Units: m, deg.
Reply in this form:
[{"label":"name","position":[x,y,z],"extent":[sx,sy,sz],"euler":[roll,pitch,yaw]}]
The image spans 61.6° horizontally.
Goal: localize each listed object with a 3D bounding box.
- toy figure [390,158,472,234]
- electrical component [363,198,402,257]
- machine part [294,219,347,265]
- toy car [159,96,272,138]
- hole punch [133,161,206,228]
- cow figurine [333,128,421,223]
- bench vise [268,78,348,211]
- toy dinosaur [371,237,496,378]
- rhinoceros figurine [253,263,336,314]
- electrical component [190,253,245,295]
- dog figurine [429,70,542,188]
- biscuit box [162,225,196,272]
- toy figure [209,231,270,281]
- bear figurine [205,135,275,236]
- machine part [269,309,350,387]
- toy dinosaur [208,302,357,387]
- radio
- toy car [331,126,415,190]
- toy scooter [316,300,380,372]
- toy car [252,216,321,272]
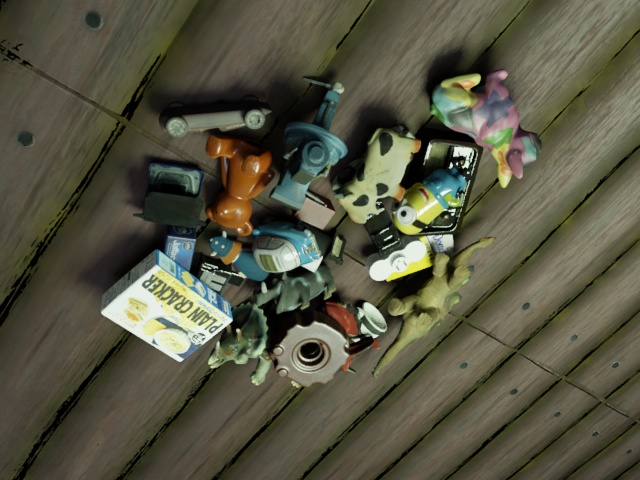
[{"label":"toy figure","position":[0.227,-0.082,1.095],"extent":[0.180,0.082,0.089],"euler":[-38,120,9]},{"label":"electrical component","position":[0.129,-0.026,1.158],"extent":[0.058,0.115,0.134],"euler":[-26,167,4]},{"label":"machine part","position":[-0.002,-0.004,1.181],"extent":[0.139,0.084,0.039],"euler":[29,142,-19]},{"label":"toy car","position":[-0.189,-0.222,0.978],"extent":[0.202,0.089,0.053],"euler":[-8,121,-11]},{"label":"hole punch","position":[-0.287,-0.087,1.051],"extent":[0.142,0.092,0.115],"euler":[5,151,-21]},{"label":"cow figurine","position":[0.104,-0.123,1.052],"extent":[0.127,0.085,0.194],"euler":[18,106,-6]},{"label":"bench vise","position":[-0.012,-0.179,1.006],"extent":[0.129,0.223,0.240],"euler":[21,78,-1]},{"label":"toy dinosaur","position":[0.253,0.167,1.285],"extent":[0.471,0.105,0.198],"euler":[-49,154,13]},{"label":"rhinoceros figurine","position":[-0.056,0.109,1.213],"extent":[0.190,0.112,0.073],"euler":[-20,166,-16]},{"label":"electrical component","position":[-0.224,0.084,1.188],"extent":[0.119,0.048,0.074],"euler":[26,113,-26]},{"label":"dog figurine","position":[0.323,-0.208,1.041],"extent":[0.192,0.108,0.219],"euler":[-12,81,-8]},{"label":"biscuit box","position":[-0.311,0.062,1.143],"extent":[0.063,0.059,0.202],"euler":[9,119,-20]},{"label":"toy figure","position":[-0.178,0.036,1.163],"extent":[0.154,0.064,0.058],"euler":[35,144,-26]},{"label":"bear figurine","position":[-0.170,-0.099,1.043],"extent":[0.120,0.132,0.195],"euler":[31,110,11]},{"label":"machine part","position":[-0.022,0.244,1.195],"extent":[0.179,0.056,0.179],"euler":[-3,111,-7]},{"label":"toy dinosaur","position":[-0.078,0.245,1.295],"extent":[0.405,0.131,0.192],"euler":[3,122,-24]},{"label":"radio","position":[0.260,-0.120,1.169],"extent":[0.131,0.073,0.229],"euler":[1,122,-13]},{"label":"toy car","position":[0.114,-0.155,1.121],"extent":[0.202,0.056,0.073],"euler":[-40,116,11]},{"label":"toy scooter","position":[0.067,0.221,1.263],"extent":[0.135,0.075,0.183],"euler":[-11,104,3]},{"label":"toy car","position":[-0.083,0.022,1.114],"extent":[0.103,0.162,0.109],"euler":[-48,133,-38]}]
